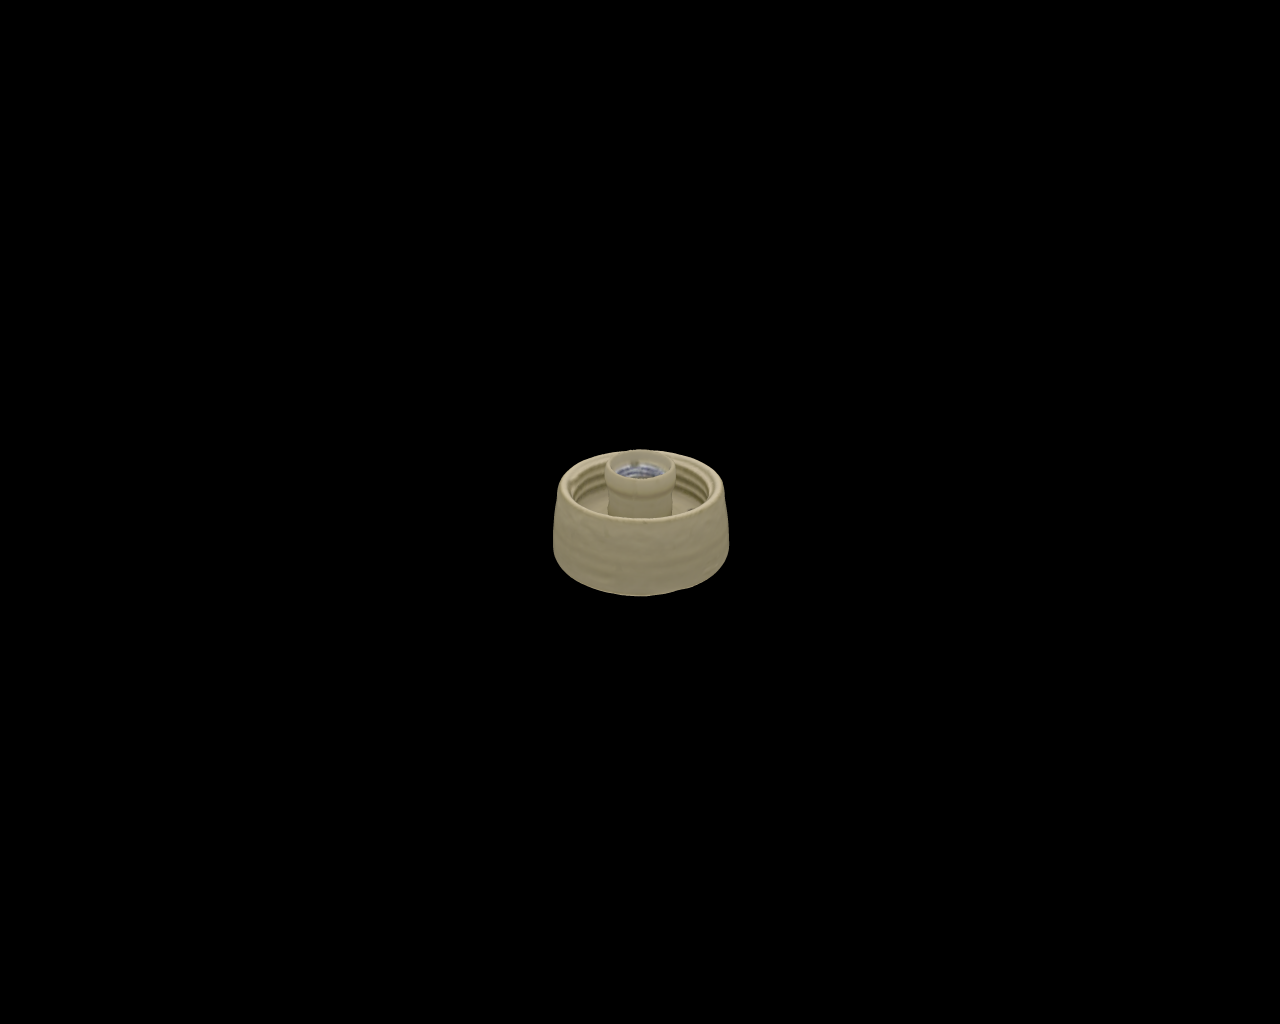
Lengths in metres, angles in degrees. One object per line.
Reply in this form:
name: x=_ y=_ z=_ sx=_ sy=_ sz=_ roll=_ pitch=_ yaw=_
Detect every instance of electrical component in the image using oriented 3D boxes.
electrical component: x=0.001 y=-0.003 z=0.650 sx=0.108 sy=0.060 sz=0.108 roll=0 pitch=28 yaw=0
